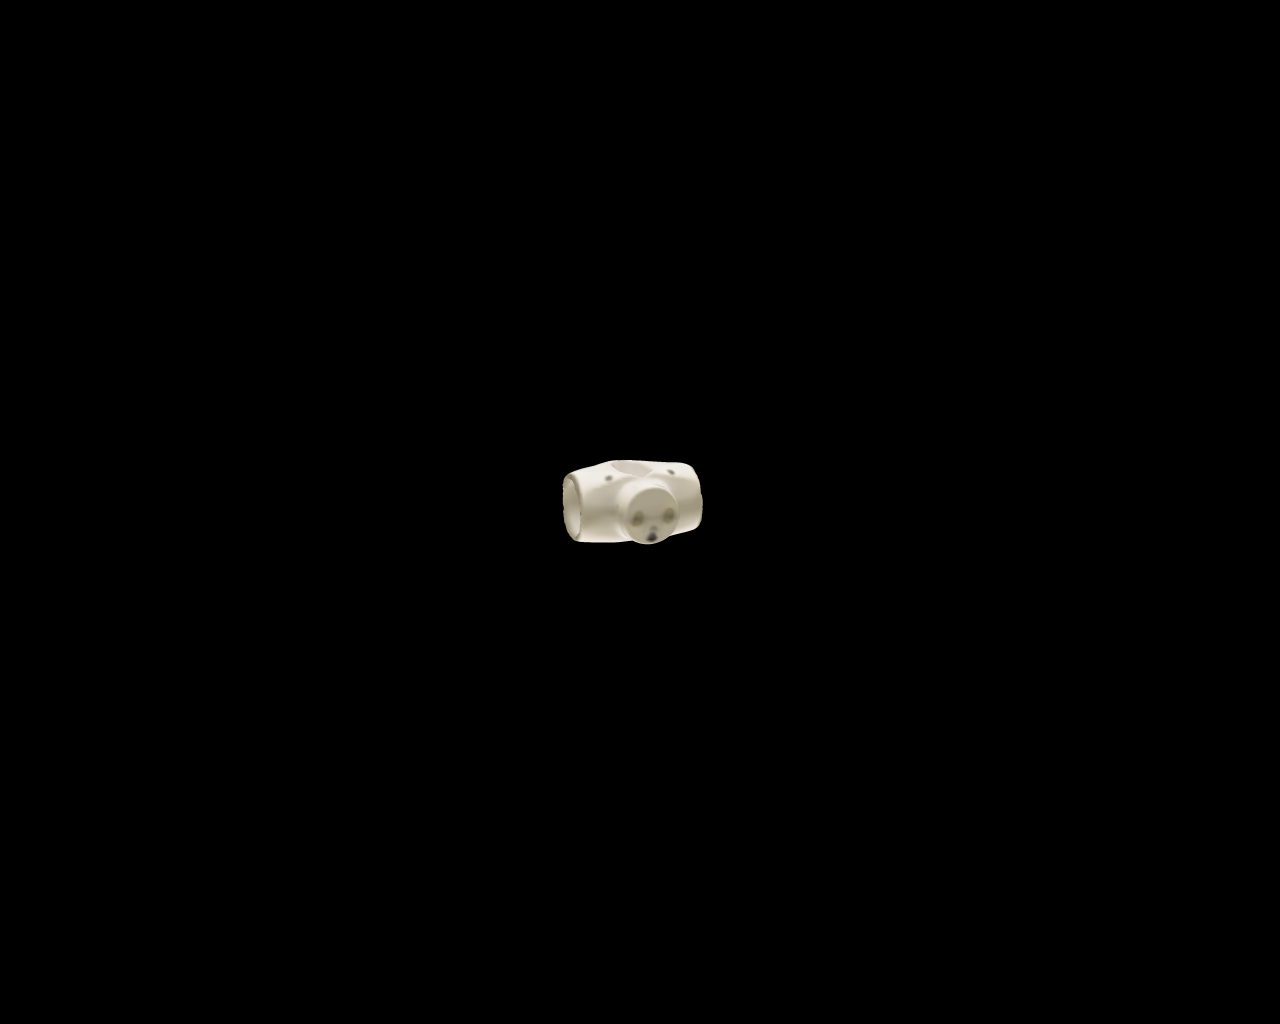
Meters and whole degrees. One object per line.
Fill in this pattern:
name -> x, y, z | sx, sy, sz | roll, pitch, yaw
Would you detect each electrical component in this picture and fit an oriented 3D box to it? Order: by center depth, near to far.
electrical component -> 0.001, -0.003, 0.650 | 0.077, 0.043, 0.079 | -5, 16, -18
